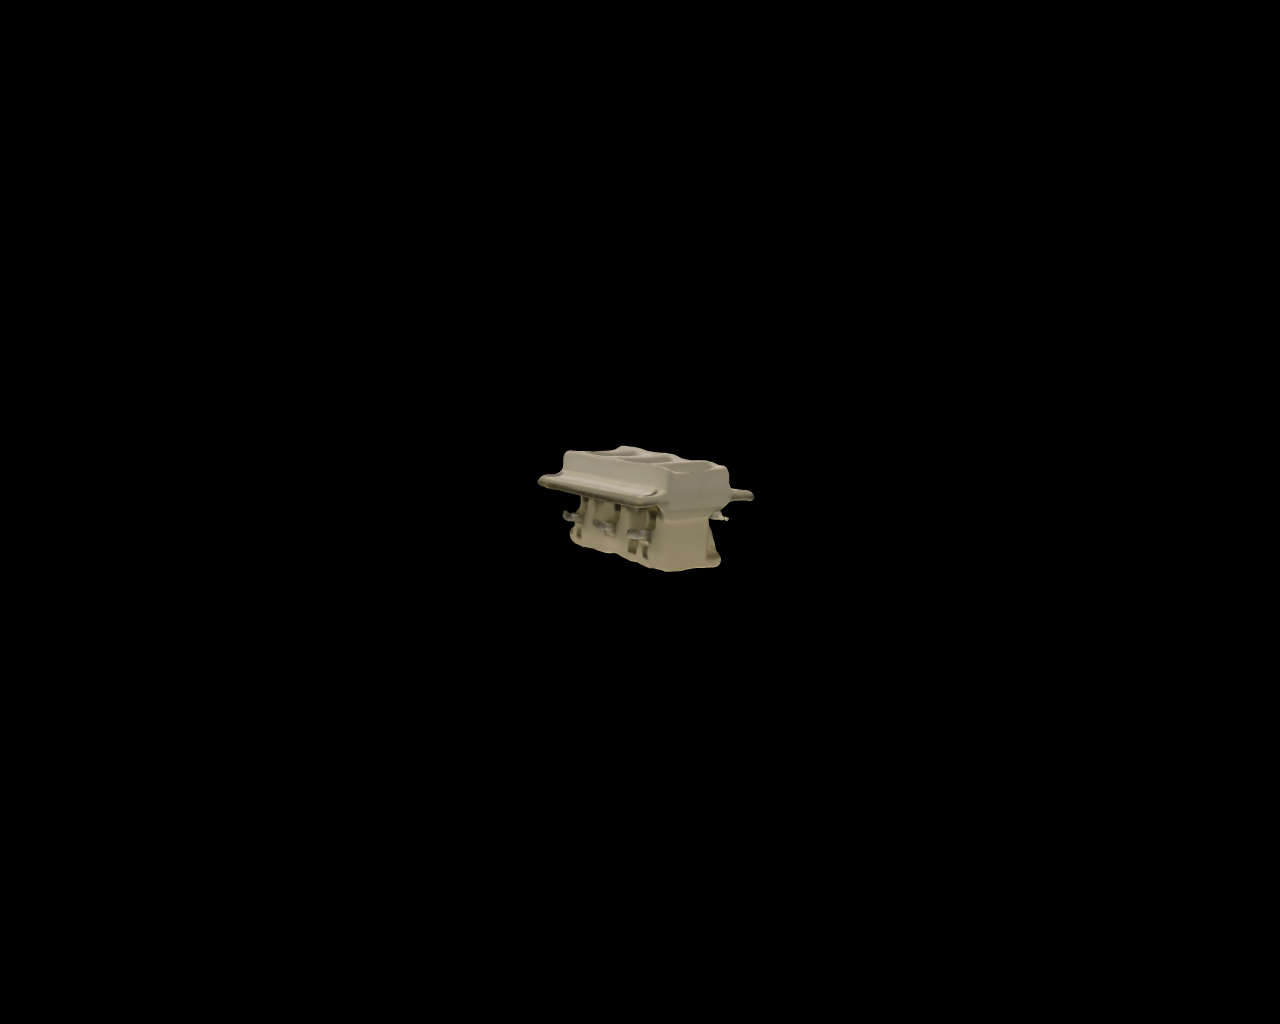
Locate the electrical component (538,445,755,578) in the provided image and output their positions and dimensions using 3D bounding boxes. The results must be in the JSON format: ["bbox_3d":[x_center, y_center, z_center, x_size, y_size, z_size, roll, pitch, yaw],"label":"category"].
[{"bbox_3d":[0.001,-0.003,0.650,0.079,0.063,0.121,-6,11,-31],"label":"electrical component"}]
